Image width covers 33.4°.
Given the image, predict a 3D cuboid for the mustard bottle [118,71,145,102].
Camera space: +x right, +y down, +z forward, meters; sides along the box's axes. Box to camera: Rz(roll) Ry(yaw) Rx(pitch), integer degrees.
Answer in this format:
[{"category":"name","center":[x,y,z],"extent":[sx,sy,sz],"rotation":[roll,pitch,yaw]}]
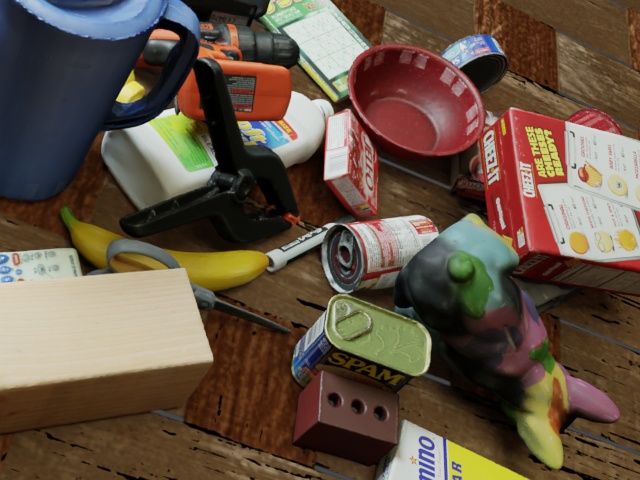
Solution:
[{"category":"mustard bottle","center":[-0.238,-0.176,1.023],"extent":[0.191,0.058,0.096],"rotation":[40,50,1]}]

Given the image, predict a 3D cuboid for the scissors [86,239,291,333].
[{"category":"scissors","center":[-0.122,0.056,0.938],"extent":[0.201,0.096,0.016],"rotation":[39,38,-43]}]

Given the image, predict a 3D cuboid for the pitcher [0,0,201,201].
[{"category":"pitcher","center":[-0.214,-0.137,0.883],"extent":[0.149,0.243,0.144],"rotation":[48,49,9]}]

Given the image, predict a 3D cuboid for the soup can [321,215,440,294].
[{"category":"soup can","center":[0.062,0.013,1.045],"extent":[0.102,0.069,0.068],"rotation":[-7,62,-33]}]

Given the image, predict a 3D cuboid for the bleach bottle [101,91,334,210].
[{"category":"bleach bottle","center":[-0.085,-0.102,1.053],"extent":[0.250,0.068,0.102],"rotation":[-26,74,-41]}]

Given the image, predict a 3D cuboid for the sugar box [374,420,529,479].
[{"category":"sugar box","center":[0.132,0.238,0.938],"extent":[0.176,0.048,0.093],"rotation":[28,49,-10]}]

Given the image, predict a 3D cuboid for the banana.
[{"category":"banana","center":[-0.137,0.016,0.955],"extent":[0.197,0.037,0.069],"rotation":[15,50,-19]}]

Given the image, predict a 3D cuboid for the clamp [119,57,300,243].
[{"category":"clamp","center":[-0.080,-0.062,0.964],"extent":[0.036,0.164,0.209],"rotation":[22,1,35]}]

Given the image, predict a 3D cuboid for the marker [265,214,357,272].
[{"category":"marker","center":[-0.007,0.001,1.049],"extent":[0.120,0.020,0.020],"rotation":[-27,73,-39]}]

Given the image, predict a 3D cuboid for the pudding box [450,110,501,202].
[{"category":"pudding box","center":[0.195,-0.093,1.207],"extent":[0.090,0.039,0.113],"rotation":[13,50,-8]}]

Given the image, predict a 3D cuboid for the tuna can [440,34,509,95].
[{"category":"tuna can","center":[0.175,-0.201,1.250],"extent":[0.085,0.086,0.034],"rotation":[-7,60,-33]}]

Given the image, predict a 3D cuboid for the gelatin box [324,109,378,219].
[{"category":"gelatin box","center":[0.034,-0.078,1.095],"extent":[0.073,0.030,0.089],"rotation":[50,34,-45]}]

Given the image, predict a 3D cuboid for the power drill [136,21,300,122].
[{"category":"power drill","center":[-0.088,-0.169,1.046],"extent":[0.184,0.057,0.188],"rotation":[-2,23,-18]}]

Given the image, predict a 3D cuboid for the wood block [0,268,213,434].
[{"category":"wood block","center":[-0.201,0.088,0.833],"extent":[0.205,0.090,0.091],"rotation":[-4,60,-30]}]

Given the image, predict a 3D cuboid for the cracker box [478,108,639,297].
[{"category":"cracker box","center":[0.277,-0.033,1.114],"extent":[0.213,0.072,0.164],"rotation":[9,62,-23]}]

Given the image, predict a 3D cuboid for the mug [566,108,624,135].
[{"category":"mug","center":[0.298,-0.086,1.243],"extent":[0.081,0.093,0.117],"rotation":[-26,107,-34]}]

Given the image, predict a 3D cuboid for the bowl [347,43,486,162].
[{"category":"bowl","center":[0.099,-0.140,1.177],"extent":[0.162,0.055,0.162],"rotation":[10,53,-13]}]

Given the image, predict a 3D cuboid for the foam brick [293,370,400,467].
[{"category":"foam brick","center":[0.023,0.156,0.932],"extent":[0.078,0.051,0.053],"rotation":[18,50,-16]}]

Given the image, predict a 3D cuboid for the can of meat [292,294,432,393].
[{"category":"can of meat","center":[0.035,0.103,0.954],"extent":[0.102,0.084,0.057],"rotation":[21,50,-15]}]
